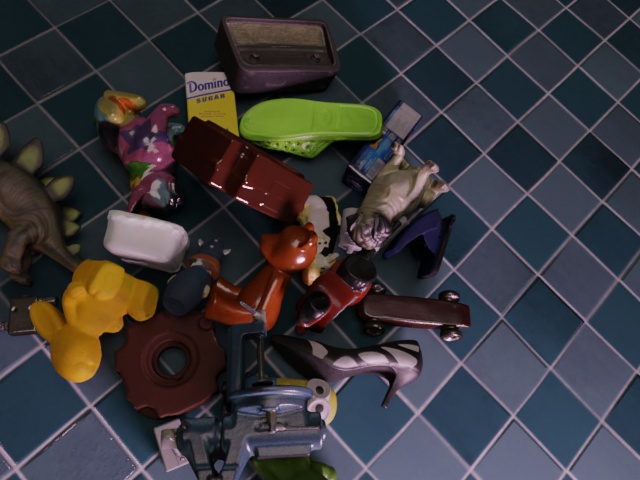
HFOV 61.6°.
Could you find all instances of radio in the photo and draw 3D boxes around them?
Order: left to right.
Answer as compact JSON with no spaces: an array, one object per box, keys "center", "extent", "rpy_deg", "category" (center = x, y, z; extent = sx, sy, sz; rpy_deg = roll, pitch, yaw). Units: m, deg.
[{"center":[-0.080,-0.363,1.059],"extent":[0.229,0.073,0.131],"rpy_deg":[-10,71,-26],"category":"radio"}]

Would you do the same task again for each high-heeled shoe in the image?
[{"center":[0.052,0.180,0.906],"extent":[0.249,0.086,0.145],"rpy_deg":[28,51,6],"category":"high-heeled shoe"}]

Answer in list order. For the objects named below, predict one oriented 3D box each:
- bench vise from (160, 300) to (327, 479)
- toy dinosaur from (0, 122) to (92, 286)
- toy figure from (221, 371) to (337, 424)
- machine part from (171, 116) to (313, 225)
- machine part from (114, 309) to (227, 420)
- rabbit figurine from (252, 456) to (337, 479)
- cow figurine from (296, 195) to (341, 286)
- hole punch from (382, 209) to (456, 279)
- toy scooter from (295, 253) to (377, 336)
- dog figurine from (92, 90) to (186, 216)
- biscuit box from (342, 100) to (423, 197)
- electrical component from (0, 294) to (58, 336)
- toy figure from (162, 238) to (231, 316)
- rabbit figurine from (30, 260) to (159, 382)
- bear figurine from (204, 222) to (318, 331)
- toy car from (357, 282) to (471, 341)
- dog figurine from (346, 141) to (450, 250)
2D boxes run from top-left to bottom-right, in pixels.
[{"center":[-0.107,0.214,0.751],"extent":[0.224,0.128,0.240],"rpy_deg":[-7,63,5],"category":"bench vise"},{"center":[-0.532,-0.084,0.875],"extent":[0.471,0.105,0.198],"rpy_deg":[39,60,-5],"category":"toy dinosaur"},{"center":[-0.063,0.252,0.848],"extent":[0.180,0.089,0.082],"rpy_deg":[1,88,-1],"category":"toy figure"},{"center":[-0.124,-0.116,0.888],"extent":[0.202,0.201,0.087],"rpy_deg":[32,95,43],"category":"machine part"},{"center":[-0.234,0.191,0.849],"extent":[0.179,0.056,0.179],"rpy_deg":[3,70,-9],"category":"machine part"},{"center":[-0.017,0.353,0.767],"extent":[0.121,0.170,0.159],"rpy_deg":[-27,77,-20],"category":"rabbit figurine"},{"center":[-0.002,-0.001,0.964],"extent":[0.098,0.068,0.167],"rpy_deg":[-4,71,-19],"category":"cow figurine"},{"center":[0.176,0.000,0.967],"extent":[0.092,0.142,0.115],"rpy_deg":[23,78,2],"category":"hole punch"},{"center":[0.014,0.102,0.906],"extent":[0.075,0.135,0.184],"rpy_deg":[45,49,12],"category":"toy scooter"},{"center":[-0.318,-0.133,0.932],"extent":[0.192,0.108,0.219],"rpy_deg":[12,70,-7],"category":"dog figurine"},{"center":[0.122,-0.180,1.057],"extent":[0.059,0.062,0.202],"rpy_deg":[36,68,3],"category":"biscuit box"},{"center":[-0.467,0.118,0.850],"extent":[0.094,0.021,0.063],"rpy_deg":[-5,70,-12],"category":"electrical component"},{"center":[-0.200,0.055,0.872],"extent":[0.064,0.058,0.154],"rpy_deg":[40,40,-11],"category":"toy figure"},{"center":[-0.351,0.119,0.796],"extent":[0.163,0.121,0.173],"rpy_deg":[5,70,22],"category":"rabbit figurine"},{"center":[-0.089,0.048,0.867],"extent":[0.132,0.120,0.195],"rpy_deg":[23,104,-11],"category":"bear figurine"},{"center":[0.165,0.130,0.952],"extent":[0.202,0.053,0.089],"rpy_deg":[5,58,-5],"category":"toy car"},{"center":[0.131,-0.058,0.986],"extent":[0.121,0.172,0.190],"rpy_deg":[34,88,36],"category":"dog figurine"}]
